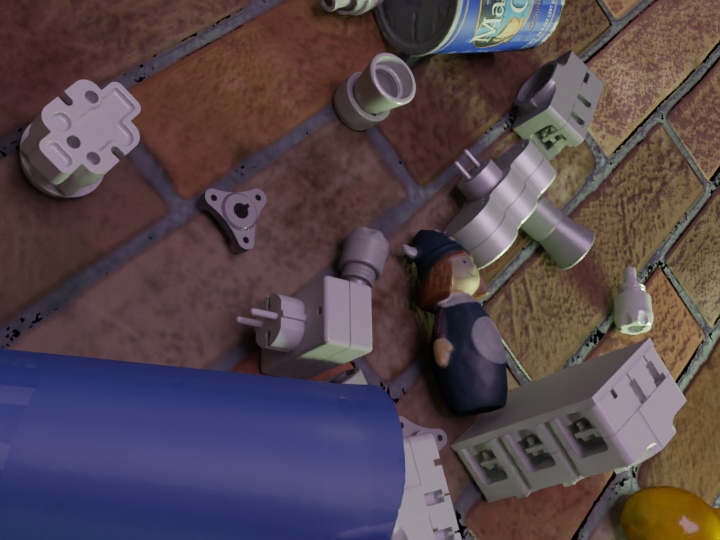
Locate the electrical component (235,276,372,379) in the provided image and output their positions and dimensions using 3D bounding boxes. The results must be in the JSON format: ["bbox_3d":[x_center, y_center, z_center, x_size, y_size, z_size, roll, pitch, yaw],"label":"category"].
[{"bbox_3d":[-0.046,0.037,0.723,0.076,0.083,0.047,14,63,-33],"label":"electrical component"}]

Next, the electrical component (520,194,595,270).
[{"bbox_3d":[0.170,-0.037,0.952,0.065,0.044,0.044,39,52,-12],"label":"electrical component"}]

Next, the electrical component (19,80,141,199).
[{"bbox_3d":[-0.182,-0.080,0.685,0.058,0.057,0.078,47,50,-12],"label":"electrical component"}]

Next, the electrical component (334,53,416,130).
[{"bbox_3d":[0.011,-0.142,0.863,0.045,0.055,0.045,16,62,-32],"label":"electrical component"}]

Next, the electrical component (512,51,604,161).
[{"bbox_3d":[0.183,-0.156,1.006,0.056,0.050,0.089,41,51,-18],"label":"electrical component"}]

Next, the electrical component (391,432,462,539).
[{"bbox_3d":[0.026,0.165,0.747,0.056,0.050,0.089,-4,74,-40],"label":"electrical component"}]

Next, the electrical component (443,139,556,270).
[{"bbox_3d":[0.108,-0.069,0.909,0.073,0.052,0.138,47,50,-11],"label":"electrical component"}]

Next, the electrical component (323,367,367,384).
[{"bbox_3d":[-0.013,0.101,0.742,0.055,0.055,0.047,-31,96,-42],"label":"electrical component"}]

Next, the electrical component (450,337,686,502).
[{"bbox_3d":[0.155,0.117,0.801,0.089,0.150,0.061,-34,92,-41],"label":"electrical component"}]

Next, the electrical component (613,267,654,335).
[{"bbox_3d":[0.251,0.027,0.992,0.035,0.035,0.061,20,58,-30],"label":"electrical component"}]

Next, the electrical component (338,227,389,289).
[{"bbox_3d":[0.000,0.000,0.808,0.035,0.035,0.061,30,58,-25],"label":"electrical component"}]

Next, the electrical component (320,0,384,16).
[{"bbox_3d":[-0.008,-0.232,0.895,0.062,0.043,0.043,-37,96,-41],"label":"electrical component"}]
